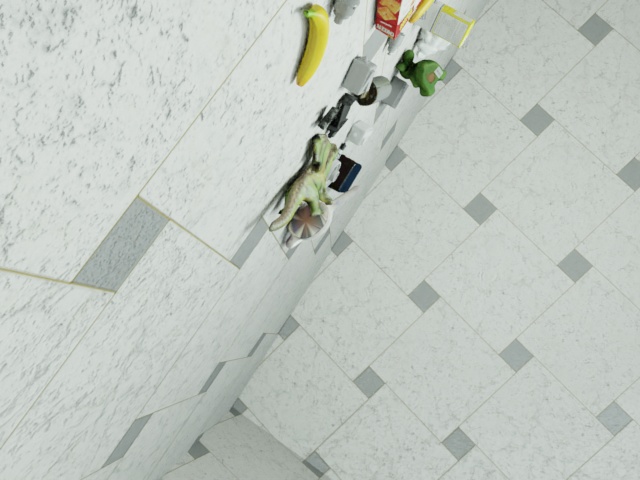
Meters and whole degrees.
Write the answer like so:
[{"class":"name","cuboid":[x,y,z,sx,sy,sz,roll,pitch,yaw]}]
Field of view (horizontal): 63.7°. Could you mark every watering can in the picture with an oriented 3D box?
[{"class":"watering can","cuboid":[0.006,-0.092,1.827,0.347,0.104,0.223,-42,173,1]}]

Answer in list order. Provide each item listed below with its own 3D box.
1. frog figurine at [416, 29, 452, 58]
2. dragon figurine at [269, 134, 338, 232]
[{"class":"frog figurine","cuboid":[0.416,-0.740,1.904,0.136,0.125,0.157,17,118,-48]},{"class":"dragon figurine","cuboid":[-0.033,-0.185,1.456,0.416,0.122,0.239,-46,149,-63]}]
